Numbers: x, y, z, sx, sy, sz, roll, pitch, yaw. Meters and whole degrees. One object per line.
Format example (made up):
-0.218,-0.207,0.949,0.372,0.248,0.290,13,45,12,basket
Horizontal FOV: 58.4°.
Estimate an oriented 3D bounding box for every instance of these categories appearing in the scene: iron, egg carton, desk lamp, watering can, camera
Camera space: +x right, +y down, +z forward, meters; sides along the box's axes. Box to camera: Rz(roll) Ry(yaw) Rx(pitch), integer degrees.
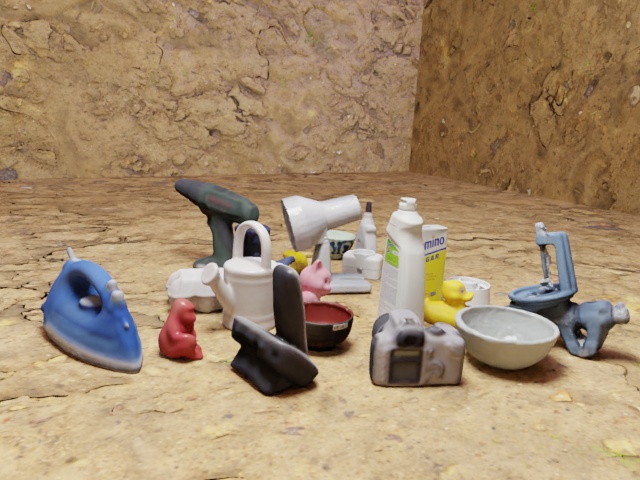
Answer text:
-0.356,0.104,0.921,0.257,0.141,0.119,16,19,42,iron
-0.225,0.099,1.128,0.150,0.069,0.107,-1,14,-19,egg carton
0.012,0.005,1.268,0.203,0.213,0.117,0,14,-13,desk lamp
-0.129,0.063,1.033,0.100,0.194,0.173,9,15,23,watering can
0.142,0.157,0.908,0.143,0.101,0.136,1,14,-8,camera

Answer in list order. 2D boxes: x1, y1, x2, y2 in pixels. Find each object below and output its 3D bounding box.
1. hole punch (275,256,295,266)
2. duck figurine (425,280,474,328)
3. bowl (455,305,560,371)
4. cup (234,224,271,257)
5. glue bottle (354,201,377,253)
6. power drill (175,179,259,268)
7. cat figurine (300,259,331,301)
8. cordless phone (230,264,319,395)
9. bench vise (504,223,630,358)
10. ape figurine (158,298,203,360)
-0.107,0.079,1.195,0.101,0.091,0.109,6,14,11,hole punch
0.253,0.120,1.121,0.104,0.086,0.077,6,14,11,duck figurine
0.305,0.169,0.952,0.167,0.075,0.167,3,14,-1,bowl
-0.172,0.013,1.442,0.091,0.095,0.117,3,14,-2,cup
0.119,-0.012,1.450,0.037,0.173,0.078,-3,15,-23,glue bottle
-0.254,-0.034,1.375,0.229,0.208,0.076,9,15,22,power drill
-0.022,0.094,1.094,0.067,0.118,0.128,12,16,34,cat figurine
-0.068,0.116,0.846,0.094,0.185,0.147,-9,18,-42,cordless phone
0.441,0.084,1.029,0.207,0.220,0.122,8,14,17,bench vise
-0.219,0.139,0.915,0.076,0.092,0.078,5,14,6,ape figurine
